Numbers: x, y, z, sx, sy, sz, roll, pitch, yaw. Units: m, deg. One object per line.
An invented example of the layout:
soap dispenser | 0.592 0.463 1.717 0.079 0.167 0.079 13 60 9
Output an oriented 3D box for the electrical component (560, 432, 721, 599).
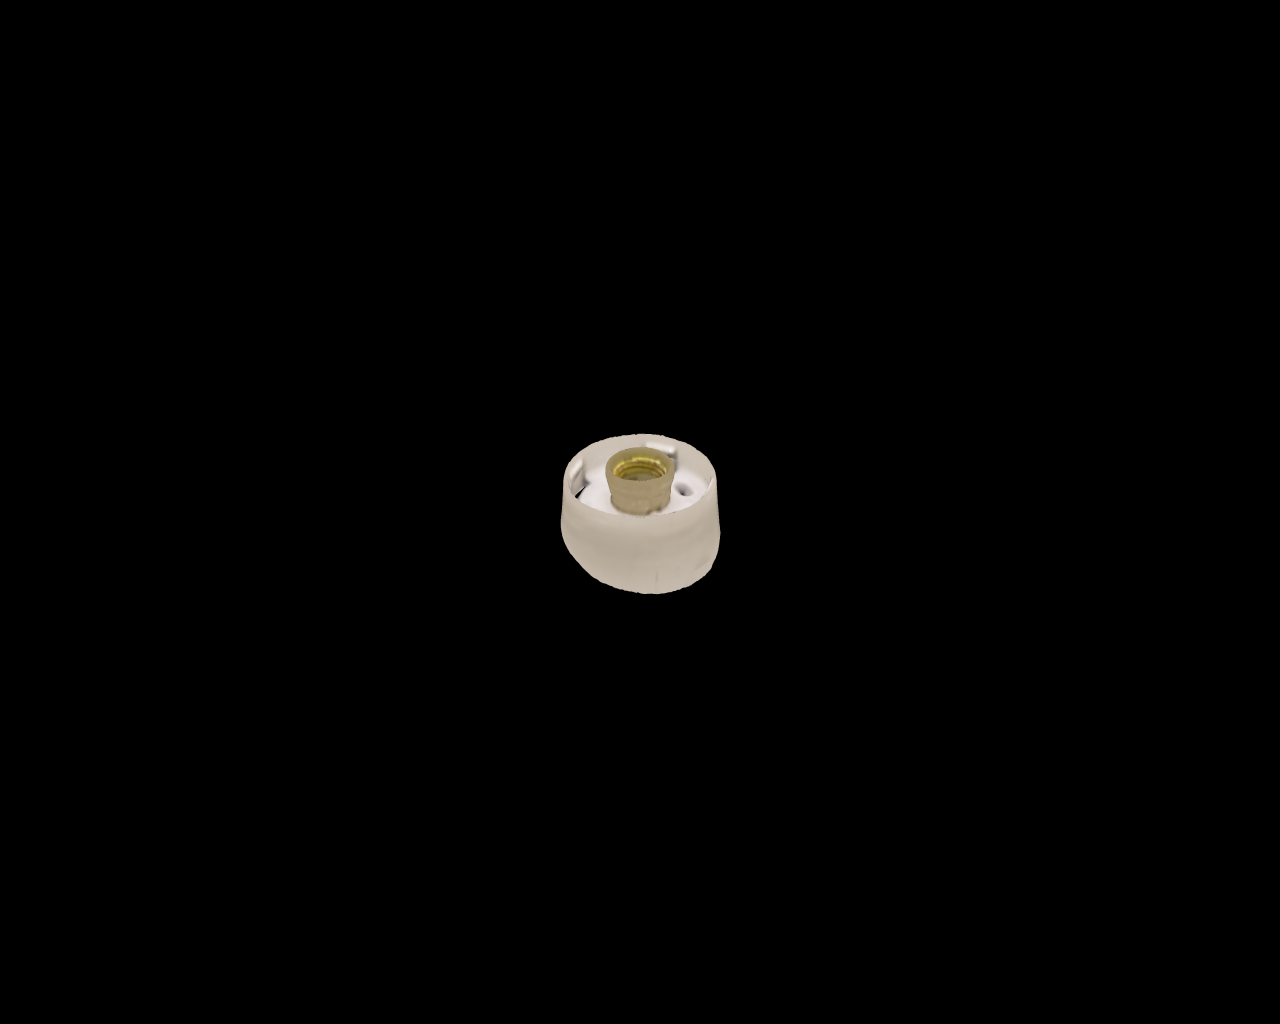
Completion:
electrical component | 0.001 -0.003 0.650 0.099 0.064 0.099 0 36 0
